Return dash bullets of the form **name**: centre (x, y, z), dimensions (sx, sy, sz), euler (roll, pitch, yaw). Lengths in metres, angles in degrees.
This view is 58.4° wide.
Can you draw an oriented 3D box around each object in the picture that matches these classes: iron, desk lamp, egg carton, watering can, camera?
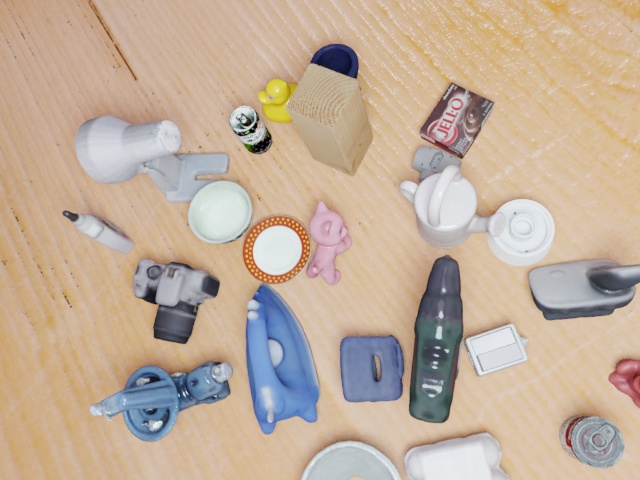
- **iron**: centre (-0.086, 0.182, 0.944), dimensions (0.118, 0.142, 0.258), euler (-18, 72, 7)
- **desk lamp**: centre (-0.298, -0.151, 1.043), dimensions (0.203, 0.214, 0.118), euler (-1, 75, 12)
- **egg carton**: centre (0.208, 0.359, 0.870), dimensions (0.150, 0.069, 0.107), euler (-16, 72, 8)
- **watering can**: centre (0.209, -0.056, 0.918), dimensions (0.172, 0.194, 0.101), euler (5, 76, 14)
- **camera**: centre (-0.271, 0.111, 1.025), dimensions (0.143, 0.101, 0.137), euler (8, 77, 14)

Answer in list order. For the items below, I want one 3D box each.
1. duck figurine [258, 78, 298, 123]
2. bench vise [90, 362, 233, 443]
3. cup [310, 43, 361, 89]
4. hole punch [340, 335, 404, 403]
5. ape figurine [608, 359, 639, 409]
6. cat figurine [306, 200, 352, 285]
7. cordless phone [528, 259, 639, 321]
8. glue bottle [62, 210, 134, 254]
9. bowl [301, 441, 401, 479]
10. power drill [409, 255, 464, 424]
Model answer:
- **duck figurine**: centre (-0.069, -0.277, 1.096), dimensions (0.104, 0.086, 0.077), euler (-15, 72, 8)
- **bench vise**: centre (-0.255, 0.239, 0.923), dimensions (0.207, 0.220, 0.121), euler (-42, 71, -1)
- **cup**: centre (0.042, -0.297, 1.072), dimensions (0.092, 0.095, 0.117), euler (-41, 71, -1)
- **hole punch**: centre (0.085, 0.207, 0.927), dimensions (0.101, 0.091, 0.108), euler (-6, 74, 11)
- **ape figurine**: centre (0.478, 0.211, 0.841), dimensions (0.076, 0.092, 0.078), euler (-10, 73, 9)
- **cat figurine**: centre (0.009, 0.004, 0.985), dimensions (0.067, 0.118, 0.128), euler (13, 78, 16)
- **cordless phone**: centre (0.396, 0.061, 0.850), dimensions (0.147, 0.185, 0.094), euler (-11, 73, 9)
- **glue bottle**: centre (-0.415, -0.023, 1.054), dimensions (0.078, 0.173, 0.037), euler (35, 85, 19)
- **bowl**: centre (0.053, 0.399, 0.890), dimensions (0.167, 0.075, 0.167), euler (-3, 74, 11)
- **power drill**: centre (0.176, 0.154, 0.860), dimensions (0.075, 0.209, 0.230), euler (5, 76, 14)
